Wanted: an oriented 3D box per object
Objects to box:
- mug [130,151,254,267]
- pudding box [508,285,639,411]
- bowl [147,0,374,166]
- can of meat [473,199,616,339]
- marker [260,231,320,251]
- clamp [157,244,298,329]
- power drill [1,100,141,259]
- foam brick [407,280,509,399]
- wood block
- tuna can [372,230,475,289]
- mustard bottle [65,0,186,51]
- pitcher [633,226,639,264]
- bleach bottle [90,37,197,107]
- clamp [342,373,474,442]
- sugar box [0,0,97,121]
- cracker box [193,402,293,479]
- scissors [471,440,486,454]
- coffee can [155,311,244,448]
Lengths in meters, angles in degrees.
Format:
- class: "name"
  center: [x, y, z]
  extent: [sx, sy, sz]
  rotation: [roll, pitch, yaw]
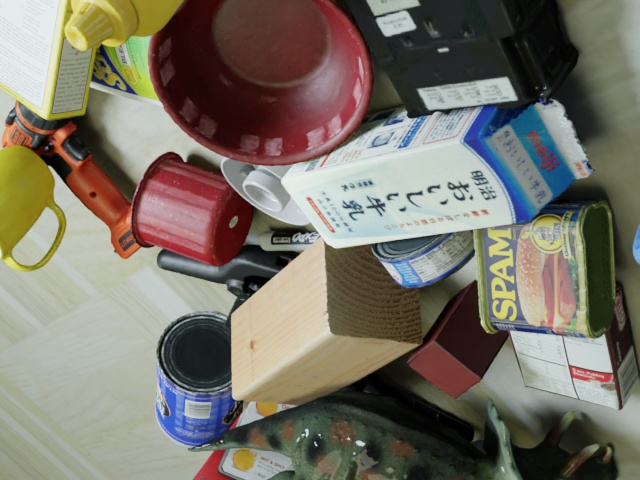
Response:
- class: "mug"
  center: [-0.111, -0.018, 0.978]
  extent: [0.082, 0.093, 0.117]
  rotation: [19, 148, 19]
- class: "pudding box"
  center: [0.197, 0.078, 0.845]
  extent: [0.090, 0.039, 0.113]
  rotation: [11, 136, 37]
- class: "bowl"
  center: [-0.039, -0.133, 0.768]
  extent: [0.162, 0.055, 0.162]
  rotation: [5, 132, 5]
- class: "can of meat"
  center: [0.162, 0.019, 0.765]
  extent: [0.084, 0.057, 0.102]
  rotation: [3, 104, 38]
- class: "marker"
  center: [-0.006, 0.001, 0.961]
  extent: [0.121, 0.020, 0.020]
  rotation: [1, 132, 43]
- class: "clamp"
  center: [-0.084, 0.034, 1.053]
  extent: [0.120, 0.039, 0.172]
  rotation: [35, 145, -25]
- class: "power drill"
  center: [-0.221, -0.076, 1.039]
  extent: [0.187, 0.057, 0.185]
  rotation: [46, 150, -7]
- class: "foam brick"
  center: [0.120, 0.083, 0.888]
  extent: [0.051, 0.078, 0.053]
  rotation: [39, 147, 0]
- class: "wood block"
  center: [-0.001, 0.077, 0.951]
  extent: [0.090, 0.091, 0.206]
  rotation: [9, 155, -25]
- class: "tuna can"
  center: [0.084, -0.003, 0.810]
  extent: [0.086, 0.086, 0.033]
  rotation: [-8, 127, 48]
- class: "mustard bottle"
  center: [-0.092, -0.180, 0.665]
  extent: [0.096, 0.191, 0.058]
  rotation: [-7, 127, 48]
- class: "pitcher"
  center: [0.315, 0.033, 0.614]
  extent: [0.243, 0.149, 0.145]
  rotation: [39, 162, 5]
- class: "bleach bottle"
  center: [-0.179, -0.163, 0.887]
  extent: [0.251, 0.068, 0.102]
  rotation: [12, 132, 37]
- class: "clamp"
  center: [0.038, 0.134, 1.064]
  extent: [0.210, 0.036, 0.164]
  rotation: [3, 133, 37]
- class: "sugar box"
  center: [-0.208, -0.192, 0.821]
  extent: [0.093, 0.048, 0.176]
  rotation: [34, 120, 28]
- class: "cracker box"
  center: [-0.037, 0.258, 1.124]
  extent: [0.164, 0.213, 0.072]
  rotation: [35, 149, 4]
- class: "scissors"
  center: [0.186, 0.254, 1.088]
  extent: [0.096, 0.016, 0.202]
  rotation: [12, 149, 18]
- class: "coffee can"
  center: [-0.133, 0.159, 1.197]
  extent: [0.103, 0.102, 0.140]
  rotation: [30, 146, 12]
